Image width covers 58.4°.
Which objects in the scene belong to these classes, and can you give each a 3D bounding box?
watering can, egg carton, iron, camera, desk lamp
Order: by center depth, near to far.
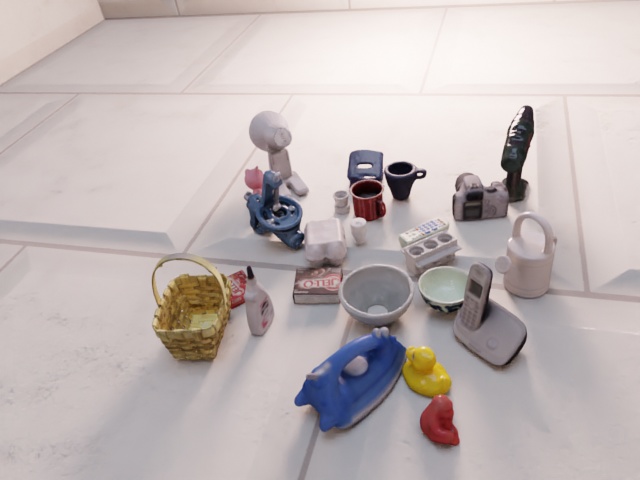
[{"bbox_3d":[0.071,0.237,1.089,0.259,0.142,0.118,-32,44,-27],"label":"iron"},{"bbox_3d":[0.451,0.029,1.237,0.100,0.194,0.173,17,45,29],"label":"watering can"},{"bbox_3d":[0.013,0.005,1.451,0.107,0.069,0.150,-8,38,1],"label":"egg carton"},{"bbox_3d":[0.417,-0.130,1.520,0.143,0.101,0.136,-5,38,5],"label":"camera"},{"bbox_3d":[-0.120,-0.258,1.690,0.118,0.214,0.202,-21,40,-15],"label":"desk lamp"}]

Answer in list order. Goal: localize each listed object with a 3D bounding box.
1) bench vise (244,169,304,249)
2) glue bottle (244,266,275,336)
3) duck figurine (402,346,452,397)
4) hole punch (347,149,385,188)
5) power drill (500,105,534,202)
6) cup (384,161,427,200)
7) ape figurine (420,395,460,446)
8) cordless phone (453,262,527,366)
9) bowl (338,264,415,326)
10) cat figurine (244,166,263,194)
[{"bbox_3d":[-0.139,-0.093,1.481,0.206,0.220,0.122,14,44,26],"label":"bench vise"},{"bbox_3d":[-0.139,0.125,1.245,0.037,0.173,0.078,6,41,18],"label":"glue bottle"},{"bbox_3d":[0.205,0.245,1.100,0.078,0.086,0.104,-34,45,-28],"label":"duck figurine"},{"bbox_3d":[0.136,-0.206,1.675,0.108,0.091,0.101,1,39,12],"label":"hole punch"},{"bbox_3d":[0.524,-0.220,1.526,0.075,0.209,0.230,10,42,22],"label":"power drill"},{"bbox_3d":[0.239,-0.161,1.597,0.117,0.095,0.091,0,39,10],"label":"cup"},{"bbox_3d":[0.214,0.311,1.010,0.076,0.092,0.078,13,43,25],"label":"ape figurine"},{"bbox_3d":[0.336,0.142,1.123,0.094,0.185,0.147,-30,43,-25],"label":"cordless phone"},{"bbox_3d":[0.126,0.134,1.264,0.167,0.075,0.167,-5,38,4],"label":"bowl"},{"bbox_3d":[-0.180,-0.154,1.648,0.067,0.118,0.127,-13,38,-6],"label":"cat figurine"}]
